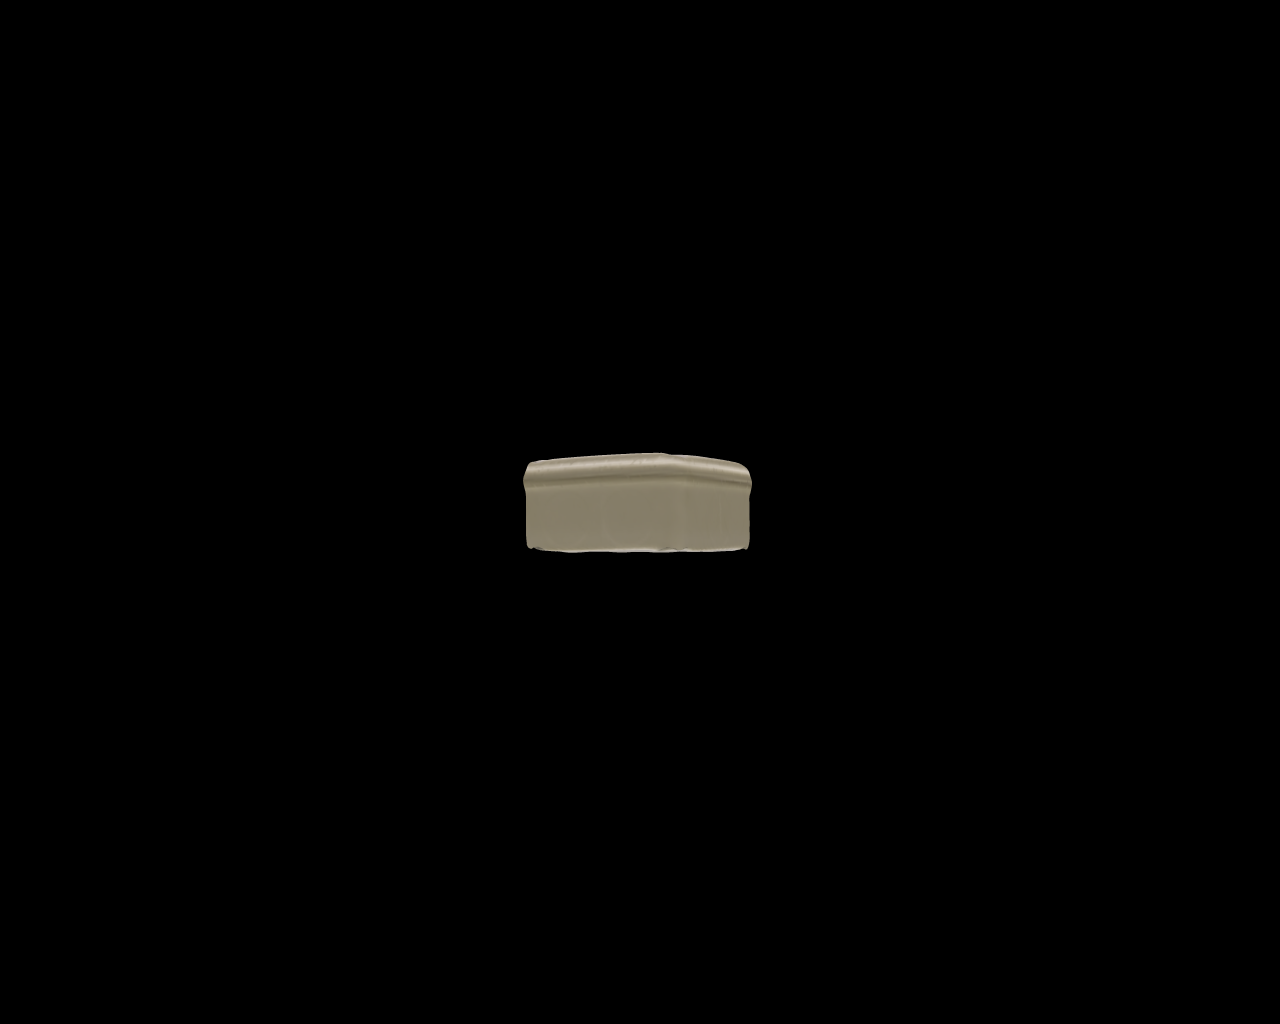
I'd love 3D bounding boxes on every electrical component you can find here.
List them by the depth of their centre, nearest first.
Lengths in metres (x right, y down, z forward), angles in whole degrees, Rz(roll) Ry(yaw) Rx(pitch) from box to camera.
[{"bbox_3d":[0.001,-0.003,0.650,0.109,0.056,0.109,-1,-2,28],"label":"electrical component"}]
